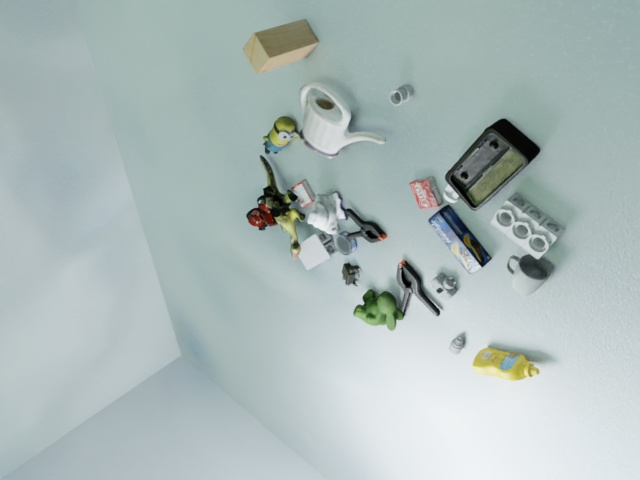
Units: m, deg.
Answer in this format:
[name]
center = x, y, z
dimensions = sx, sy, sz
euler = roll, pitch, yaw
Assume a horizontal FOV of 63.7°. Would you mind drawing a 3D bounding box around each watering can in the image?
[watering can]
center = 0.048, -0.346, 1.617
dimensions = 0.351, 0.105, 0.219
euler = 45, 143, 20

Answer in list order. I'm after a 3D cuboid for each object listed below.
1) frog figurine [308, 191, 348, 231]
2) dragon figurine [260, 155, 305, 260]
[frog figurine]
center = 0.005, -0.091, 1.808
dimensions = 0.124, 0.161, 0.134
euler = 25, 133, 39
[dragon figurine]
center = -0.157, -0.115, 2.021
dimensions = 0.238, 0.123, 0.417
euler = 104, 147, -63
